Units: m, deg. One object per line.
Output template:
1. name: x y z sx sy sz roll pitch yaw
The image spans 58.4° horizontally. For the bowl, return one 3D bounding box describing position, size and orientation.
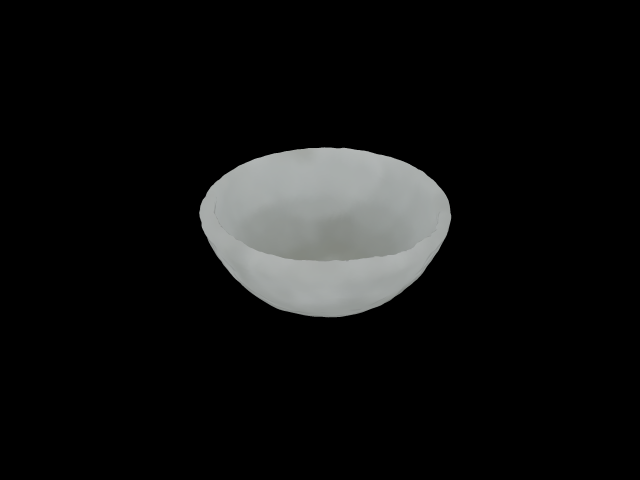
1. bowl: 0.004 0.001 0.400 0.167 0.075 0.167 0 33 0
